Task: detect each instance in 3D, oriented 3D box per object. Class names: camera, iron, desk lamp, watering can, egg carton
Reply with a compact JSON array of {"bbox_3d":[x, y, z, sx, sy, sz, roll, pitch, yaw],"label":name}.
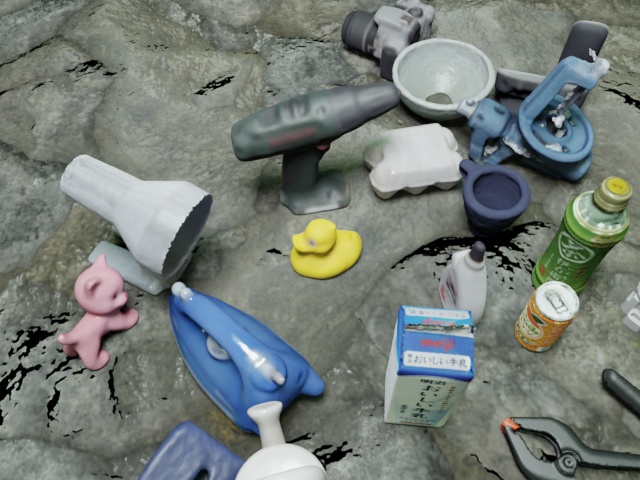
[{"bbox_3d":[0.118,-0.379,1.025,0.136,0.101,0.143,26,63,17],"label":"camera"},{"bbox_3d":[-0.119,0.121,0.705,0.257,0.141,0.119,37,67,22],"label":"iron"},{"bbox_3d":[-0.235,-0.014,0.750,0.203,0.214,0.118,21,62,15],"label":"desk lamp"},{"bbox_3d":[-0.042,0.257,0.588,0.101,0.194,0.172,-32,62,-16],"label":"watering can"},{"bbox_3d":[0.144,-0.122,0.885,0.150,0.069,0.107,-10,59,-4],"label":"egg carton"}]

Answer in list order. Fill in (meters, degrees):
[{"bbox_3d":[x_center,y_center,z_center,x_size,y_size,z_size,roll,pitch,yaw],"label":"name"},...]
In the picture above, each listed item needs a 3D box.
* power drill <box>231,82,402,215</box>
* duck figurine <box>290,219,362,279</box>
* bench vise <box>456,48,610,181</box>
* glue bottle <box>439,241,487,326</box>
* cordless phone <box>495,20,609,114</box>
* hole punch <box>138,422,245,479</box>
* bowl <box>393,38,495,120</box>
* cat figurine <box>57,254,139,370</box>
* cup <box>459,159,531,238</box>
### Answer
[{"bbox_3d":[-0.004,-0.128,0.813,0.229,0.208,0.075,-10,59,-4],"label":"power drill"},{"bbox_3d":[0.007,0.003,0.805,0.104,0.086,0.077,-12,59,-5],"label":"duck figurine"},{"bbox_3d":[0.307,-0.176,0.823,0.207,0.220,0.121,3,59,4],"label":"bench vise"},{"bbox_3d":[0.184,0.049,0.718,0.037,0.173,0.078,-15,59,-6],"label":"glue bottle"},{"bbox_3d":[0.361,-0.278,0.903,0.147,0.185,0.094,12,60,10],"label":"cordless phone"},{"bbox_3d":[-0.140,0.273,0.643,0.101,0.091,0.109,26,63,17],"label":"hole punch"},{"bbox_3d":[0.203,-0.257,0.962,0.167,0.075,0.167,-1,59,2],"label":"bowl"},{"bbox_3d":[-0.294,0.089,0.746,0.067,0.118,0.128,21,62,15],"label":"cat figurine"},{"bbox_3d":[0.236,-0.055,0.825,0.092,0.095,0.117,-32,62,-16],"label":"cup"}]
